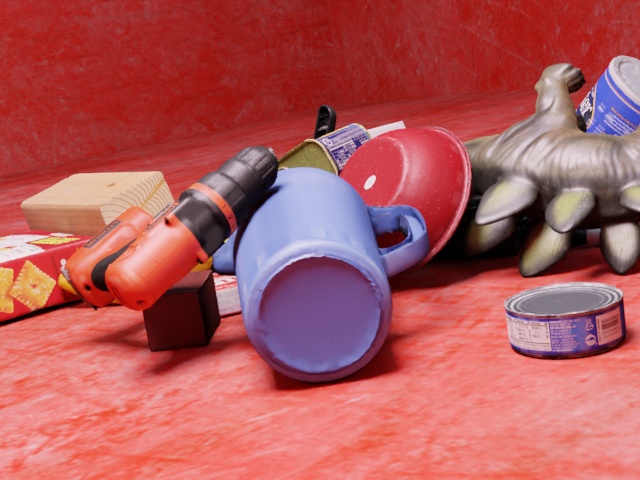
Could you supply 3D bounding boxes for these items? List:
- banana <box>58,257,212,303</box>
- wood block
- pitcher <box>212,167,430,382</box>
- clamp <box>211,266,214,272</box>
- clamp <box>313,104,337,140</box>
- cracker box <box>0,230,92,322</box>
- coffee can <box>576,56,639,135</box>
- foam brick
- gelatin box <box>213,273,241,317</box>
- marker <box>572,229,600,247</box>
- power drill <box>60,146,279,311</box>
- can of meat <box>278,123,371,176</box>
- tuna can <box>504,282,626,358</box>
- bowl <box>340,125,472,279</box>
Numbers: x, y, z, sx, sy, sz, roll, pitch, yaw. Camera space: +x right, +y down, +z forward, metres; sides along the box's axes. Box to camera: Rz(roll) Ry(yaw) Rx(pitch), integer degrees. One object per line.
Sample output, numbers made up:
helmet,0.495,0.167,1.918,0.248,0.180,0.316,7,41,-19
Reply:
banana,-0.181,0.035,1.107,0.198,0.069,0.037,-17,36,29
wood block,-0.260,-0.023,1.269,0.090,0.090,0.207,-34,22,-33
pitcher,0.002,0.022,0.867,0.145,0.149,0.243,31,9,-11
clamp,-0.178,0.019,1.264,0.164,0.036,0.210,-20,16,-13
clamp,-0.019,-0.072,1.303,0.120,0.171,0.039,-28,43,-15
cracker box,-0.366,0.047,1.176,0.213,0.072,0.164,-16,13,-38
coffee can,0.319,-0.112,1.154,0.102,0.140,0.103,20,38,-16
foam brick,-0.122,0.062,0.952,0.053,0.051,0.078,-6,11,6
gelatin box,-0.093,0.051,1.041,0.089,0.030,0.073,-13,11,-19
marker,0.299,-0.005,1.064,0.121,0.020,0.020,-5,11,20
power drill,-0.134,-0.006,0.918,0.184,0.057,0.188,-44,14,-29
can of meat,0.001,-0.076,1.131,0.102,0.057,0.083,-31,-1,42
tuna can,0.179,0.058,0.780,0.086,0.034,0.086,-8,10,1
bowl,0.065,-0.047,1.020,0.055,0.162,0.162,27,-14,-38
